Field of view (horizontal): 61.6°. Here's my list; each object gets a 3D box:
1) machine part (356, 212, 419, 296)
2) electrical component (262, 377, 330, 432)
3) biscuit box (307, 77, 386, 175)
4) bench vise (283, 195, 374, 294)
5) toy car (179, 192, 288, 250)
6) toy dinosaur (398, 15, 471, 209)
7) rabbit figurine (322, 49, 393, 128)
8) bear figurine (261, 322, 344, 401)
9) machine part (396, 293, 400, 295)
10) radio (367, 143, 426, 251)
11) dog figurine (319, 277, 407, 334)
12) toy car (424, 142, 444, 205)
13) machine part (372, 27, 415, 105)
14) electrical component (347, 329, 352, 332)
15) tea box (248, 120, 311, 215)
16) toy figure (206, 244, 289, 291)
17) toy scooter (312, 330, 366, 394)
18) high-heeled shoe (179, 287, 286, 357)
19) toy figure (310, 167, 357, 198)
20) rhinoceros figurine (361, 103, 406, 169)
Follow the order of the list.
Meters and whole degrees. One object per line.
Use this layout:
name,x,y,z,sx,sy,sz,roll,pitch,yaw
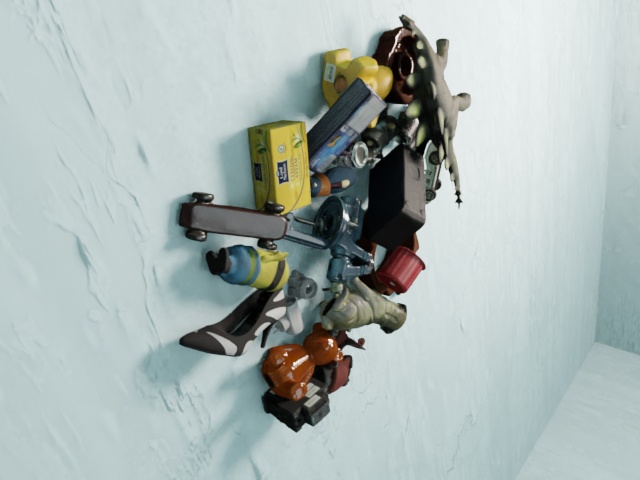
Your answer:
machine part,0.157,0.023,1.357,0.201,0.087,0.200,-47,133,-30
electrical component,-0.045,0.360,1.196,0.115,0.134,0.058,-32,124,-36
biscuit box,0.036,-0.225,1.083,0.202,0.063,0.059,-43,143,21
bench vise,0.003,-0.003,1.147,0.240,0.129,0.223,17,88,-29
toy car,-0.156,-0.035,0.983,0.202,0.053,0.089,6,101,-24
toy dinosaur,0.272,-0.294,1.252,0.470,0.105,0.198,59,45,-30
rabbit figurine,0.097,-0.325,1.154,0.173,0.122,0.162,-23,123,-44
bear figurine,-0.027,0.260,1.183,0.196,0.132,0.120,-26,84,-27
machine part,0.233,0.083,1.499,0.084,0.039,0.138,-26,122,-35
radio,0.174,-0.103,1.228,0.073,0.131,0.230,25,48,-24
dog figurine,0.106,0.182,1.257,0.190,0.121,0.172,40,69,-9
toy car,0.306,-0.188,1.457,0.073,0.056,0.201,-54,155,-46
machine part,0.192,-0.414,1.282,0.179,0.056,0.179,-16,112,-45
electrical component,0.087,0.178,1.357,0.102,0.045,0.078,-59,136,-18
tea box,-0.077,-0.143,1.053,0.098,0.068,0.169,-26,122,-42
toy figure,-0.136,0.054,1.039,0.180,0.082,0.089,6,100,-52
toy scooter,0.053,0.290,1.326,0.135,0.075,0.183,10,92,-40
high-heeled shoe,-0.158,0.144,1.046,0.248,0.086,0.145,13,88,-54
toy figure,0.014,-0.123,1.163,0.154,0.064,0.057,-21,97,-38
rhinoceros figurine,0.132,-0.240,1.248,0.190,0.073,0.112,-50,167,-41
